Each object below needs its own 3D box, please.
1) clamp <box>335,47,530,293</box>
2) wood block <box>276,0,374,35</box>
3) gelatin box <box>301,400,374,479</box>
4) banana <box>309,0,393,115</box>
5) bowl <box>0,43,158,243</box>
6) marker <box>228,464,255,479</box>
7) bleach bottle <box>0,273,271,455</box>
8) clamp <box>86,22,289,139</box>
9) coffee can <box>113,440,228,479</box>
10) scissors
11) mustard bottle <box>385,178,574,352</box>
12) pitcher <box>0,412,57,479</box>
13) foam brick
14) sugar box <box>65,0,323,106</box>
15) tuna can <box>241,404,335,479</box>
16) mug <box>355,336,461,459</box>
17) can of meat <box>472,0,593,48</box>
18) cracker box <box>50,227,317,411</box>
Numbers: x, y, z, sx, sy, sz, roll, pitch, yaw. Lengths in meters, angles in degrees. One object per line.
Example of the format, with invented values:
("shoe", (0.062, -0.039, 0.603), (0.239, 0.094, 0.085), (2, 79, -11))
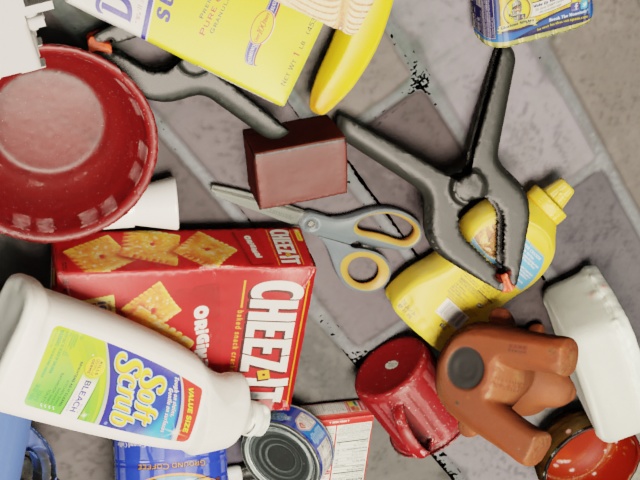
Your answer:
("clamp", (0.113, -0.048, 0.918), (0.164, 0.036, 0.210), (-18, 101, -3))
("wood block", (-0.021, -0.224, 0.707), (0.090, 0.206, 0.091), (20, 112, -26))
("gelatin box", (0.011, 0.203, 1.059), (0.073, 0.030, 0.089), (-3, 121, -16))
("banana", (0.030, -0.194, 0.835), (0.069, 0.037, 0.198), (-14, 127, -32))
("bowl", (-0.208, -0.081, 0.818), (0.162, 0.055, 0.162), (-7, 120, -12))
("marker", (-0.109, 0.235, 1.046), (0.121, 0.020, 0.020), (-9, 120, -12))
("bleach bottle", (-0.142, 0.110, 0.847), (0.250, 0.068, 0.102), (22, 96, -35))
("clamp", (-0.093, -0.135, 0.831), (0.171, 0.039, 0.120), (-4, 103, -10))
("coffee can", (-0.131, 0.230, 0.950), (0.102, 0.103, 0.140), (-2, 84, -16))
("scissors", (-0.006, 0.001, 0.950), (0.201, 0.016, 0.096), (3, 117, -19))
("mustard bottle", (0.158, 0.015, 0.984), (0.192, 0.058, 0.096), (-44, 116, 10))
("pitcher", (-0.296, 0.189, 0.871), (0.145, 0.149, 0.243), (14, 91, 1))
("foam brick", (-0.021, -0.066, 0.888), (0.078, 0.053, 0.051), (-11, 121, -10))
("sugar box", (-0.088, -0.177, 0.779), (0.176, 0.048, 0.093), (24, 95, -16))
("tuna can", (-0.031, 0.200, 1.015), (0.086, 0.033, 0.086), (12, 119, 22))
("mug", (0.085, 0.154, 1.008), (0.093, 0.117, 0.081), (-25, 120, 23))
("can of meat", (0.171, -0.211, 0.864), (0.102, 0.057, 0.084), (-16, 123, -8))
("cracker box", (-0.122, 0.075, 0.915), (0.213, 0.072, 0.164), (0, 124, -17))
